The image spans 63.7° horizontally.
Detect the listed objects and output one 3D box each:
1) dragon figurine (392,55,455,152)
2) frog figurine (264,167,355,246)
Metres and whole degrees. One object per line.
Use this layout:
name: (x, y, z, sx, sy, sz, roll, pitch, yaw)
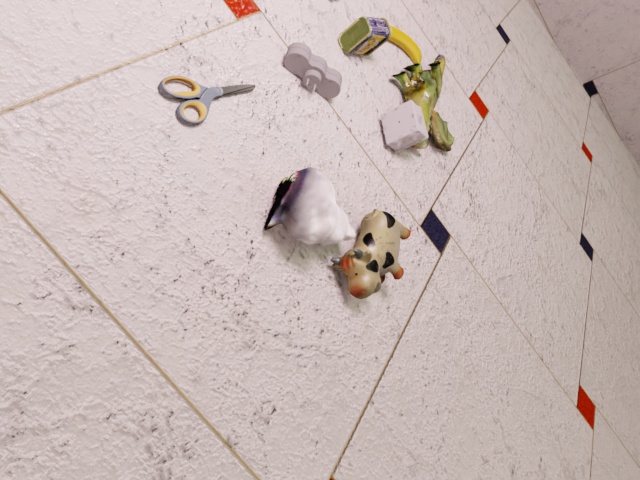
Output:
dragon figurine: (0.298, -0.350, 1.364, 0.417, 0.121, 0.240, -40, 115, -48)
frog figurine: (0.003, -0.044, 0.869, 0.158, 0.120, 0.141, 26, 32, -18)
